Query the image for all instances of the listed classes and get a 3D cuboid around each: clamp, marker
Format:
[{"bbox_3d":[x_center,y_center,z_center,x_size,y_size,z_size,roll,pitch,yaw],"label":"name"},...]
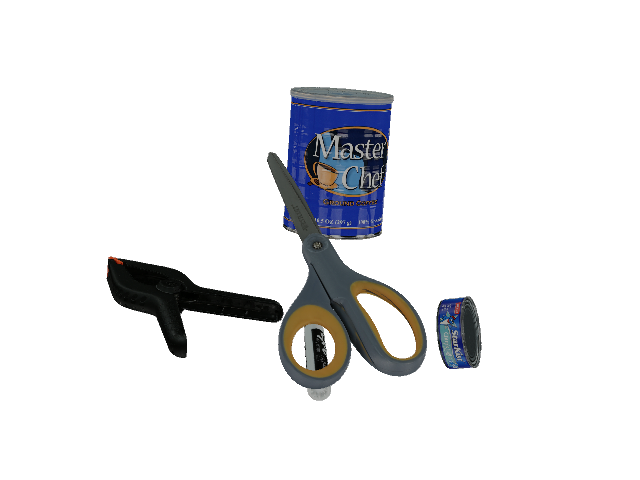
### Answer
[{"bbox_3d":[-0.168,0.067,1.178,0.210,0.036,0.164,20,22,26],"label":"clamp"},{"bbox_3d":[-0.004,0.091,0.899,0.020,0.020,0.121,0,28,-3],"label":"marker"}]

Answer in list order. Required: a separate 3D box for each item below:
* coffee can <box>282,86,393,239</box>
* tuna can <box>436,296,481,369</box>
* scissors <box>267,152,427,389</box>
[{"bbox_3d":[0.017,-0.080,1.075,0.103,0.140,0.103,4,12,-1],"label":"coffee can"},{"bbox_3d":[0.166,0.111,1.276,0.034,0.086,0.086,-7,-3,21],"label":"tuna can"},{"bbox_3d":[-0.014,0.020,0.674,0.096,0.016,0.202,-28,53,-22],"label":"scissors"}]
